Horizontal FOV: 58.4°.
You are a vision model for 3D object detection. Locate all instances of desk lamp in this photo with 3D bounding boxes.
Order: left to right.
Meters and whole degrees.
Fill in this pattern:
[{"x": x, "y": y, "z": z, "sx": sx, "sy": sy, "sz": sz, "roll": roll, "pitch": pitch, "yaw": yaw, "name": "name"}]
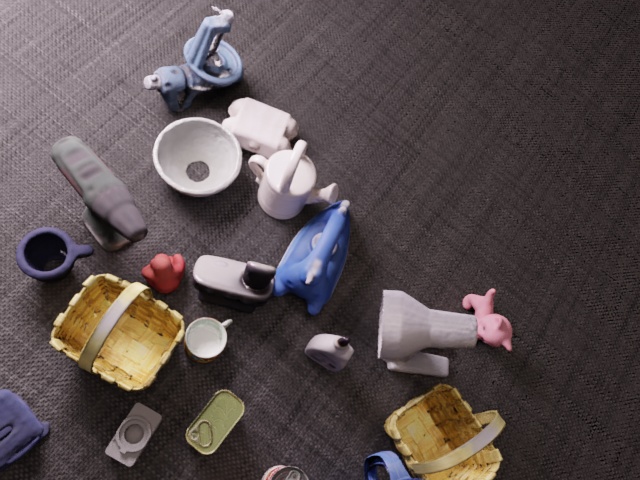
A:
[{"x": 0.178, "y": 0.171, "z": 1.033, "sx": 0.203, "sy": 0.213, "sz": 0.118, "roll": 10, "pitch": 68, "yaw": -11, "name": "desk lamp"}]

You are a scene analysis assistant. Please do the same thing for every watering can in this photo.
[{"x": -0.050, "y": -0.119, "z": 1.091, "sx": 0.173, "sy": 0.194, "sz": 0.101, "roll": 6, "pitch": 69, "yaw": -12, "name": "watering can"}]

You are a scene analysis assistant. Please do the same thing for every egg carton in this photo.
[{"x": -0.124, "y": -0.226, "z": 1.179, "sx": 0.150, "sy": 0.069, "sz": 0.107, "roll": 20, "pitch": 67, "yaw": -7, "name": "egg carton"}]

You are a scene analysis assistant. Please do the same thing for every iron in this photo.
[{"x": 0.010, "y": 0.004, "z": 1.090, "sx": 0.118, "sy": 0.141, "sz": 0.258, "roll": 27, "pitch": 66, "yaw": -3, "name": "iron"}]

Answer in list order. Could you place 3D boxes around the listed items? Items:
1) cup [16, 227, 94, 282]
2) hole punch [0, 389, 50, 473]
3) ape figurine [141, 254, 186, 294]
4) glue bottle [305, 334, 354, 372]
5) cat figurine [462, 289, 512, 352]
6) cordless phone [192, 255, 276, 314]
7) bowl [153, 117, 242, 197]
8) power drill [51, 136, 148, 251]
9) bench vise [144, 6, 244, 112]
[{"x": -0.448, "y": 0.033, "z": 0.986, "sx": 0.118, "sy": 0.095, "sz": 0.091, "roll": -7, "pitch": 72, "yaw": -17, "name": "cup"}, {"x": -0.491, "y": 0.296, "z": 0.881, "sx": 0.109, "sy": 0.091, "sz": 0.101, "roll": -41, "pitch": 84, "yaw": -23, "name": "hole punch"}, {"x": -0.280, "y": 0.052, "z": 1.025, "sx": 0.078, "sy": 0.092, "sz": 0.076, "roll": -2, "pitch": 71, "yaw": -15, "name": "ape figurine"}, {"x": 0.026, "y": 0.192, "z": 1.008, "sx": 0.078, "sy": 0.173, "sz": 0.037, "roll": 34, "pitch": 66, "yaw": 0, "name": "glue bottle"}, {"x": 0.338, "y": 0.159, "z": 1.131, "sx": 0.067, "sy": 0.117, "sz": 0.128, "roll": 6, "pitch": 69, "yaw": -12, "name": "cat figurine"}, {"x": -0.147, "y": 0.057, "z": 1.006, "sx": 0.148, "sy": 0.185, "sz": 0.094, "roll": 12, "pitch": 68, "yaw": -10, "name": "cordless phone"}, {"x": -0.239, "y": -0.150, "z": 1.119, "sx": 0.168, "sy": 0.074, "sz": 0.167, "roll": 5, "pitch": 69, "yaw": -13, "name": "bowl"}, {"x": -0.365, "y": -0.060, "z": 0.980, "sx": 0.076, "sy": 0.208, "sz": 0.229, "roll": -38, "pitch": 83, "yaw": -23, "name": "power drill"}, {"x": -0.231, "y": -0.342, "z": 1.112, "sx": 0.121, "sy": 0.219, "sz": 0.208, "roll": 42, "pitch": 66, "yaw": 4, "name": "bench vise"}]
